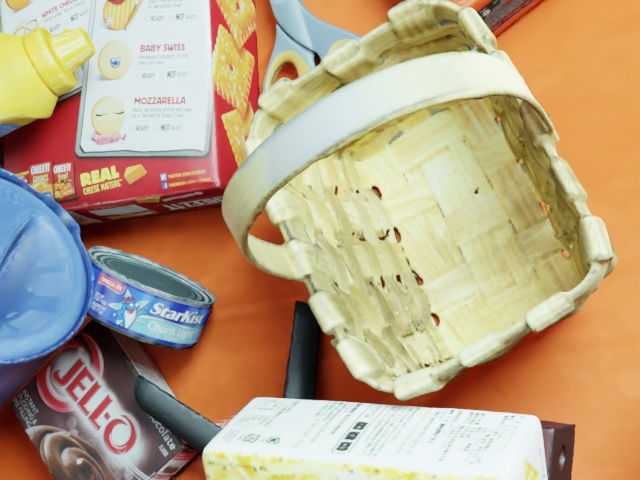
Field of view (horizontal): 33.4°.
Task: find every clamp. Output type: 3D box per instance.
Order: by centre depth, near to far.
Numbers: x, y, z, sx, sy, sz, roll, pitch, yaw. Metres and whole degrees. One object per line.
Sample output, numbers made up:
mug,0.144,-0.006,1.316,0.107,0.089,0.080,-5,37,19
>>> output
clamp,-0.038,0.132,0.636,0.120,0.039,0.171,-18,74,4

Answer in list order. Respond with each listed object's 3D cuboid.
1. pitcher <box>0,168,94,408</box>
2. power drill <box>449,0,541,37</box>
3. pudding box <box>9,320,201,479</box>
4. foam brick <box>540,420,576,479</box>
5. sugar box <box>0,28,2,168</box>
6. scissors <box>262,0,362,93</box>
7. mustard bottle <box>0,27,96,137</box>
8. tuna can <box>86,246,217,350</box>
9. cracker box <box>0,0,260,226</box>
pitcher,-0.255,0.074,0.660,0.243,0.149,0.145,-45,43,41
power drill,0.076,-0.217,0.633,0.185,0.057,0.188,-39,67,19
pudding box,-0.139,0.119,0.696,0.090,0.039,0.113,-44,69,12
foam brick,0.104,0.136,0.575,0.051,0.053,0.078,4,85,25
sugar box,-0.256,-0.102,0.726,0.093,0.048,0.176,-6,80,8
scissors,-0.004,-0.151,0.672,0.096,0.016,0.202,-5,88,19
mustard bottle,-0.223,-0.075,0.645,0.191,0.096,0.058,-27,98,4
tuna can,-0.111,0.036,0.668,0.086,0.086,0.034,26,96,25
cracker box,-0.125,-0.122,0.704,0.164,0.072,0.214,-8,79,23
